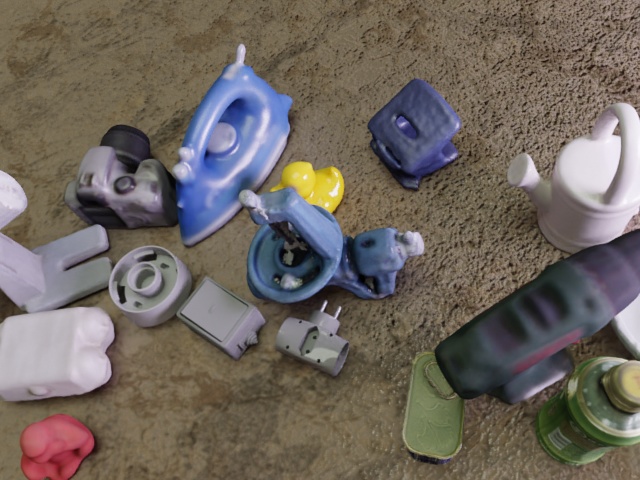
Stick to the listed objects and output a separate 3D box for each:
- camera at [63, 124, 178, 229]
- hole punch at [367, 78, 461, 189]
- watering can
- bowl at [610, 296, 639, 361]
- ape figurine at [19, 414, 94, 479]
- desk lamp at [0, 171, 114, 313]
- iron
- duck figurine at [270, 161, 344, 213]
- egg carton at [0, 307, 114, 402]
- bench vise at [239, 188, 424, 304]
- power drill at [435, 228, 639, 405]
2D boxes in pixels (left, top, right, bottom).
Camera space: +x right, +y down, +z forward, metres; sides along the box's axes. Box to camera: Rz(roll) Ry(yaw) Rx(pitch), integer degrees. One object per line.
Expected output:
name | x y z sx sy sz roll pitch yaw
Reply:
camera | -0.268 -0.095 0.791 0.143 0.101 0.137 0 63 9
hole punch | 0.123 -0.141 0.758 0.101 0.091 0.108 -31 62 -7
watering can | 0.301 -0.066 0.632 0.173 0.194 0.101 -18 61 0
bowl | 0.384 0.078 0.611 0.167 0.075 0.167 -4 62 7
ape figurine | -0.298 0.227 0.633 0.078 0.092 0.076 -15 61 1
desk lamp | -0.395 0.008 0.693 0.203 0.214 0.117 -24 61 -3
iron | -0.138 -0.129 0.764 0.118 0.142 0.258 18 67 18
duck figurine | -0.020 -0.070 0.747 0.104 0.086 0.077 -31 62 -8
egg carton | -0.326 0.139 0.696 0.150 0.069 0.107 -9 62 4
bench vise | 0.002 -0.008 0.634 0.207 0.220 0.121 -21 61 -2
power drill | 0.218 0.087 0.557 0.230 0.209 0.075 -29 62 -6
